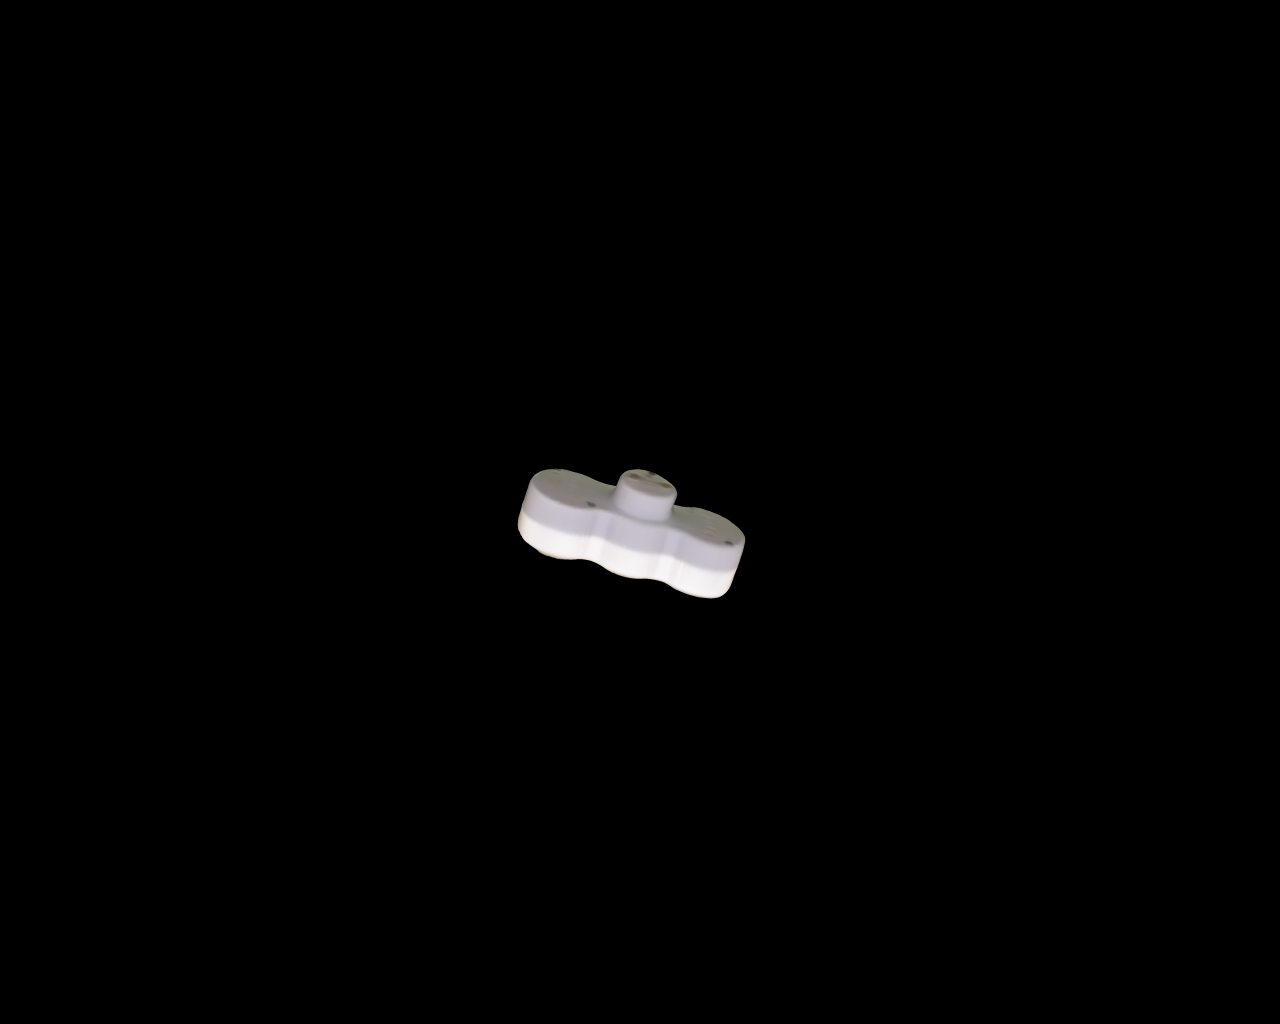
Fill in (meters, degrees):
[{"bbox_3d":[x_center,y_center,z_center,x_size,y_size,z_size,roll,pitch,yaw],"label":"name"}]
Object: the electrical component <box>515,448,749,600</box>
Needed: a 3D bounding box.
[{"bbox_3d":[0.001,-0.003,0.650,0.138,0.073,0.052,17,22,-7],"label":"electrical component"}]
